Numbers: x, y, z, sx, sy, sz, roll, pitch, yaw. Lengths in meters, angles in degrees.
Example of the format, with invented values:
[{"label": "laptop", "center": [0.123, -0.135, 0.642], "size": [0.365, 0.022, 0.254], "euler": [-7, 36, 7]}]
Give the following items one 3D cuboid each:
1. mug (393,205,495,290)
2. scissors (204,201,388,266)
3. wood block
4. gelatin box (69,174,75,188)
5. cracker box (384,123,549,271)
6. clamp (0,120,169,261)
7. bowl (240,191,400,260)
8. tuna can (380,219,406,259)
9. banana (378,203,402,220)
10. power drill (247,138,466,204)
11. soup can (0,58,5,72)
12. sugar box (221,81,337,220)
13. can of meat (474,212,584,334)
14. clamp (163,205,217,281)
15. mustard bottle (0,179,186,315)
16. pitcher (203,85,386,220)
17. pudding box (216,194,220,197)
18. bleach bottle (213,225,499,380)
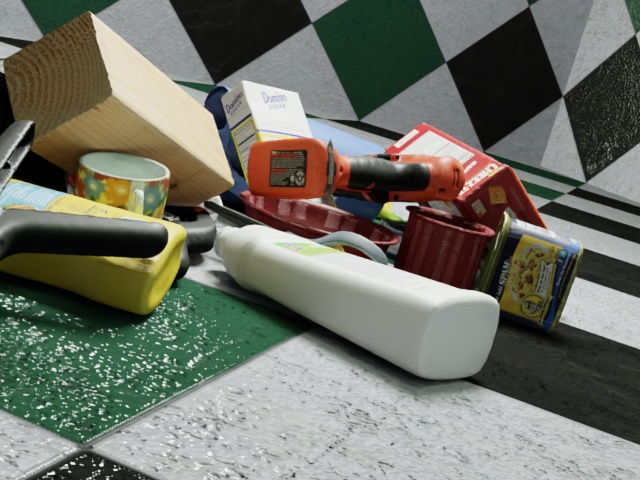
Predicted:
[{"label": "mug", "center": [0.114, 0.014, 1.078], "size": [0.093, 0.081, 0.117], "euler": [10, 12, -28]}, {"label": "scissors", "center": [-0.017, -0.003, 0.935], "size": [0.202, 0.016, 0.096], "euler": [33, -31, 9]}, {"label": "wood block", "center": [-0.170, -0.098, 0.932], "size": [0.206, 0.091, 0.090], "euler": [38, 29, -61]}, {"label": "gelatin box", "center": [-0.236, -0.086, 1.104], "size": [0.030, 0.073, 0.089], "euler": [9, 14, -31]}, {"label": "cracker box", "center": [0.178, -0.034, 1.213], "size": [0.164, 0.072, 0.214], "euler": [53, -4, -27]}, {"label": "clamp", "center": [-0.212, -0.009, 0.684], "size": [0.165, 0.036, 0.209], "euler": [31, 36, 23]}, {"label": "bowl", "center": [-0.007, 0.001, 1.036], "size": [0.162, 0.055, 0.162], "euler": [15, 10, -3]}, {"label": "tuna can", "center": [0.108, 0.004, 1.252], "size": [0.086, 0.034, 0.086], "euler": [15, 11, -3]}, {"label": "banana", "center": [0.018, -0.065, 1.473], "size": [0.197, 0.037, 0.070], "euler": [14, 9, -12]}, {"label": "power drill", "center": [0.022, -0.066, 1.058], "size": [0.187, 0.057, 0.185], "euler": [0, 1, -43]}, {"label": "soup can", "center": [-0.298, -0.114, 1.021], "size": [0.068, 0.102, 0.068], "euler": [-2, -23, -1]}, {"label": "sugar box", "center": [-0.042, -0.084, 1.168], "size": [0.093, 0.048, 0.176], "euler": [5, 57, -48]}, {"label": "can of meat", "center": [0.206, 0.034, 1.063], "size": [0.084, 0.102, 0.057], "euler": [19, 11, 4]}, {"label": "clamp", "center": [-0.131, -0.002, 0.917], "size": [0.120, 0.039, 0.171], "euler": [27, 20, 22]}, {"label": "mustard bottle", "center": [-0.199, -0.005, 0.766], "size": [0.191, 0.058, 0.096], "euler": [17, 25, 3]}, {"label": "pitcher", "center": [-0.033, -0.086, 1.296], "size": [0.242, 0.149, 0.145], "euler": [14, -18, -28]}, {"label": "pudding box", "center": [-0.163, -0.063, 1.102], "size": [0.090, 0.039, 0.114], "euler": [-15, 23, -18]}, {"label": "bleach bottle", "center": [0.013, 0.038, 0.865], "size": [0.251, 0.068, 0.102], "euler": [21, 11, 39]}]
